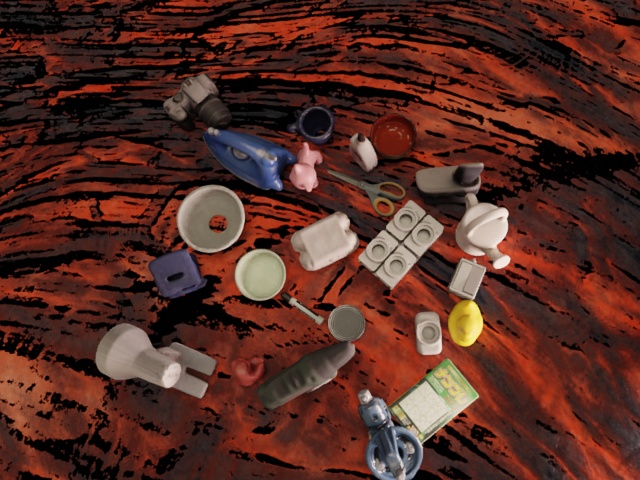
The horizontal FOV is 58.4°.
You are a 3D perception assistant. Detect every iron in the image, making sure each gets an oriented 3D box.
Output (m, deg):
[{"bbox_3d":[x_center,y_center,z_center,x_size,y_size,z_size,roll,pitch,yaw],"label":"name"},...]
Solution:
[{"bbox_3d":[-0.193,-0.222,1.390,0.258,0.141,0.119,25,83,10],"label":"iron"}]

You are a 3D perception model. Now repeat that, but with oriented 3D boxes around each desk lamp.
[{"bbox_3d":[-0.361,0.273,1.275,0.203,0.213,0.118,19,82,9],"label":"desk lamp"}]

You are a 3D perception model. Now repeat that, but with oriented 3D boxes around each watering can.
[{"bbox_3d":[0.367,-0.024,1.266,0.101,0.194,0.172,-42,78,-3],"label":"watering can"}]

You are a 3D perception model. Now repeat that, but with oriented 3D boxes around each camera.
[{"bbox_3d":[-0.301,-0.333,1.443,0.143,0.101,0.136,-42,78,-3],"label":"camera"}]

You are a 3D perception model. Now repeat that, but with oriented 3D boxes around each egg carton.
[{"bbox_3d":[0.013,0.005,1.362,0.150,0.069,0.107,-27,78,0],"label":"egg carton"}]

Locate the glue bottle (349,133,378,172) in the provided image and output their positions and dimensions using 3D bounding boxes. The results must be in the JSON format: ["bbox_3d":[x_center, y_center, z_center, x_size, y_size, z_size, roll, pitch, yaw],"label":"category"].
[{"bbox_3d":[0.098,-0.217,1.342,0.037,0.173,0.078,-44,78,-3],"label":"glue bottle"}]

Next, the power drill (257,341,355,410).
[{"bbox_3d":[-0.021,0.285,1.240,0.229,0.208,0.075,-31,77,0],"label":"power drill"}]

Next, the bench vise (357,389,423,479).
[{"bbox_3d":[0.127,0.423,1.193,0.207,0.220,0.121,44,86,12],"label":"bench vise"}]

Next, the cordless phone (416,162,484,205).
[{"bbox_3d":[0.295,-0.147,1.302,0.147,0.185,0.094,-7,78,5],"label":"cordless phone"}]

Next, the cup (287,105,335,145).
[{"bbox_3d":[-0.018,-0.269,1.404,0.117,0.095,0.092,-10,78,4],"label":"cup"}]

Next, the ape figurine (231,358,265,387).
[{"bbox_3d":[-0.172,0.298,1.313,0.077,0.092,0.076,29,83,11],"label":"ape figurine"}]

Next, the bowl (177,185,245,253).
[{"bbox_3d":[-0.257,-0.046,1.397,0.167,0.075,0.167,-1,79,6],"label":"bowl"}]

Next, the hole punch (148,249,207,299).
[{"bbox_3d":[-0.341,0.082,1.373,0.108,0.091,0.101,-21,78,2],"label":"hole punch"}]

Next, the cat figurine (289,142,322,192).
[{"bbox_3d":[-0.038,-0.172,1.376,0.067,0.118,0.128,5,80,7],"label":"cat figurine"}]

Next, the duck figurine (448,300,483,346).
[{"bbox_3d":[0.330,0.185,1.285,0.077,0.086,0.104,9,80,8],"label":"duck figurine"}]
